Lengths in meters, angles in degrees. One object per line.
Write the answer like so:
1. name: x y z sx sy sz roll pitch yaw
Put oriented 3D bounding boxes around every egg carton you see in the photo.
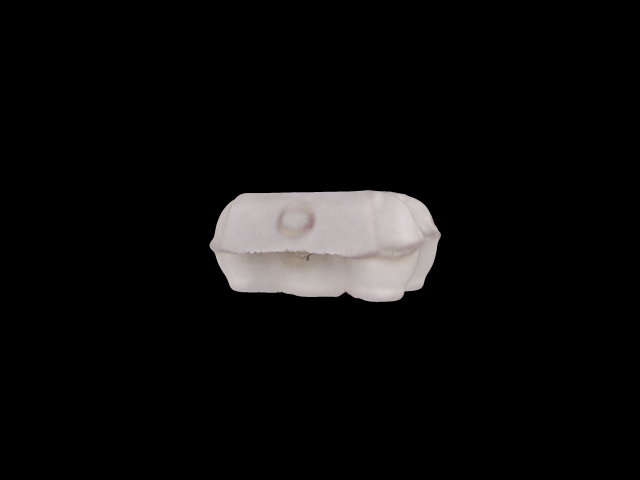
1. egg carton: 0.004 0.001 0.400 0.150 0.069 0.107 1 4 24
